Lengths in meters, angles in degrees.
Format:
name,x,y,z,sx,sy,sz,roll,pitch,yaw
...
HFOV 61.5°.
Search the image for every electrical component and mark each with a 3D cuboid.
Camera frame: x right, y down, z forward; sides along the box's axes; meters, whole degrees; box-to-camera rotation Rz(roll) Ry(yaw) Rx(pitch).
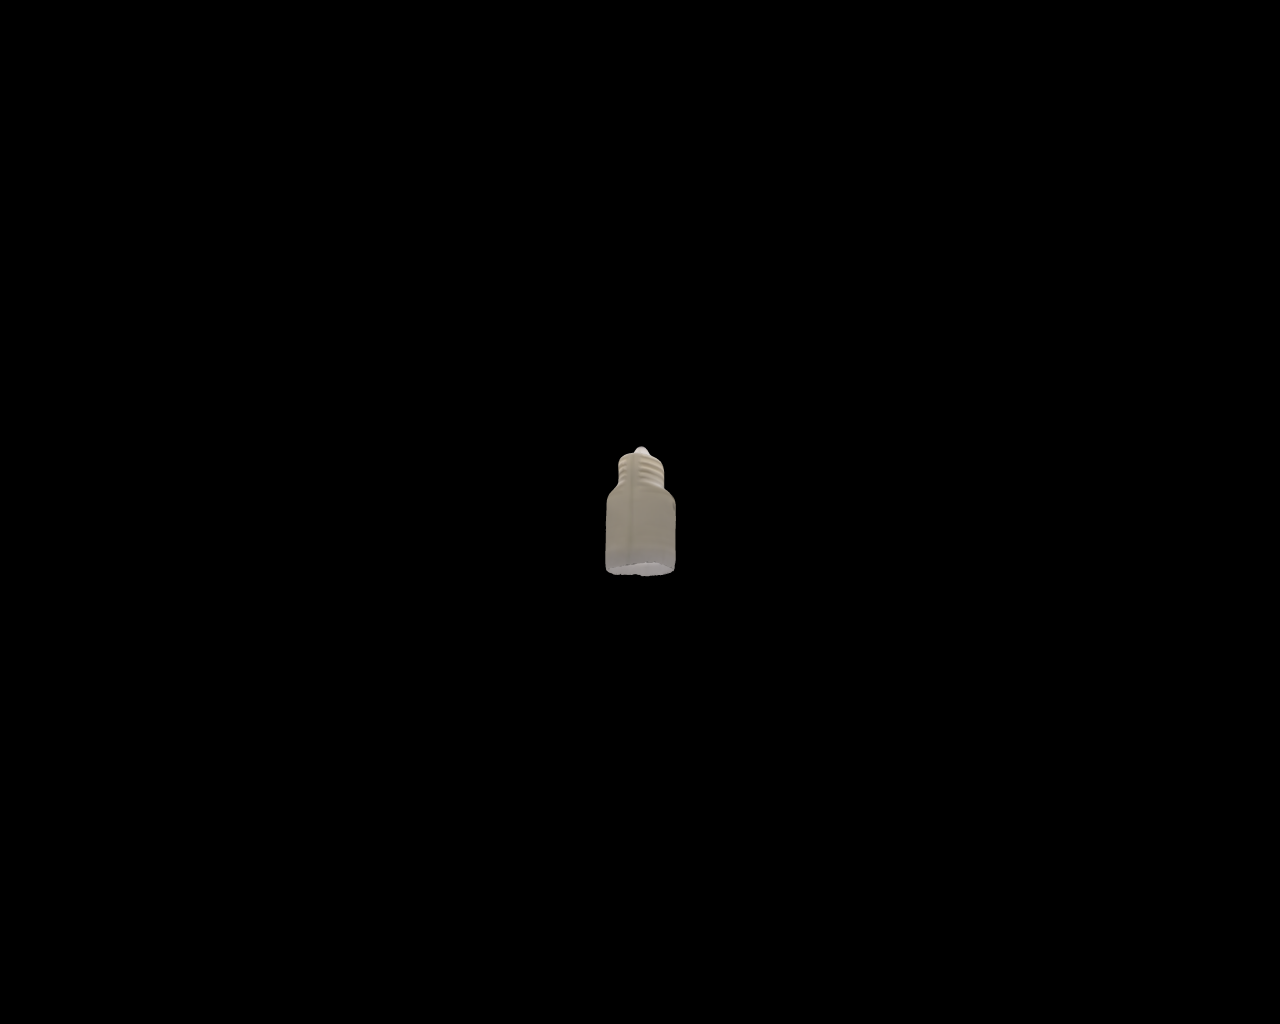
name,x,y,z,sx,sy,sz,roll,pitch,yaw
electrical component,0.001,-0.003,0.650,0.043,0.081,0.043,0,-15,0
